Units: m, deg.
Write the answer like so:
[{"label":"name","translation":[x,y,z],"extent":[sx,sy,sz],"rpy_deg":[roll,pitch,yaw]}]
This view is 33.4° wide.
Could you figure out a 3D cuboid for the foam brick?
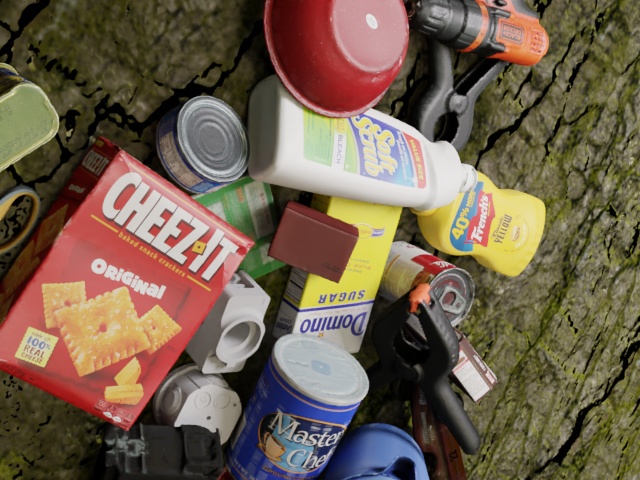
[{"label":"foam brick","translation":[-0.007,0.001,1.042],"extent":[0.078,0.051,0.053],"rpy_deg":[23,101,-4]}]

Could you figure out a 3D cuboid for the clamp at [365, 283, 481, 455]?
[{"label":"clamp","translation":[0.106,0.135,1.111],"extent":[0.036,0.165,0.210],"rpy_deg":[-53,160,-44]}]

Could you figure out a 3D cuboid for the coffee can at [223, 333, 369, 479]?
[{"label":"coffee can","translation":[-0.025,0.180,1.076],"extent":[0.102,0.103,0.140],"rpy_deg":[7,121,-35]}]

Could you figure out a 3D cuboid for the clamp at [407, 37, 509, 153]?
[{"label":"clamp","translation":[0.146,-0.152,1.135],"extent":[0.120,0.039,0.171],"rpy_deg":[5,107,-28]}]

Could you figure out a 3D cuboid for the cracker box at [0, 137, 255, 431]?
[{"label":"cracker box","translation":[-0.184,0.043,0.954],"extent":[0.164,0.072,0.213],"rpy_deg":[36,87,-33]}]

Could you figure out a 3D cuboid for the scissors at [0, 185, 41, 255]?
[{"label":"scissors","translation":[-0.325,0.018,0.905],"extent":[0.201,0.016,0.096],"rpy_deg":[-45,124,-11]}]

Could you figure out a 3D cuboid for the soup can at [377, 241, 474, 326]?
[{"label":"soup can","translation":[0.107,0.047,1.142],"extent":[0.068,0.102,0.068],"rpy_deg":[-12,113,-29]}]

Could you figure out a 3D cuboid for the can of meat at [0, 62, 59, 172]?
[{"label":"can of meat","translation":[-0.269,-0.092,0.857],"extent":[0.102,0.084,0.057],"rpy_deg":[-37,123,-17]}]

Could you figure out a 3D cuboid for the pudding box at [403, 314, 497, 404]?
[{"label":"pudding box","translation":[0.137,0.119,1.183],"extent":[0.039,0.114,0.090],"rpy_deg":[-43,125,-6]}]

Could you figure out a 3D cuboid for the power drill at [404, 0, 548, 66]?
[{"label":"power drill","translation":[0.166,-0.278,1.067],"extent":[0.184,0.057,0.188],"rpy_deg":[8,93,-39]}]

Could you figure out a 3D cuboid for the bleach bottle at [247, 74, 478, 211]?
[{"label":"bleach bottle","translation":[0.051,-0.088,1.055],"extent":[0.250,0.068,0.102],"rpy_deg":[9,75,-32]}]

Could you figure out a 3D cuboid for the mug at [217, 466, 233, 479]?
[{"label":"mug","translation":[-0.053,0.291,1.142],"extent":[0.093,0.082,0.117],"rpy_deg":[-36,123,-17]}]

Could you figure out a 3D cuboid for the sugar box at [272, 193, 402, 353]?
[{"label":"sugar box","translation":[0.019,0.030,1.114],"extent":[0.093,0.048,0.176],"rpy_deg":[8,101,-33]}]

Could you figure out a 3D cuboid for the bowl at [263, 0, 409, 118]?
[{"label":"bowl","translation":[0.029,-0.194,0.976],"extent":[0.161,0.055,0.162],"rpy_deg":[1,88,-38]}]

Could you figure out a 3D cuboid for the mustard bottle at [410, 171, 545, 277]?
[{"label":"mustard bottle","translation":[0.164,-0.028,1.180],"extent":[0.191,0.058,0.096],"rpy_deg":[20,95,-36]}]

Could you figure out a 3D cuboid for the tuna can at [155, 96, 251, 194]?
[{"label":"tuna can","translation":[-0.105,-0.087,0.972],"extent":[0.086,0.034,0.086],"rpy_deg":[17,63,-38]}]

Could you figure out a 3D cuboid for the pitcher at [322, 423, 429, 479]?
[{"label":"pitcher","translation":[0.052,0.281,1.105],"extent":[0.149,0.242,0.145],"rpy_deg":[-23,93,6]}]
